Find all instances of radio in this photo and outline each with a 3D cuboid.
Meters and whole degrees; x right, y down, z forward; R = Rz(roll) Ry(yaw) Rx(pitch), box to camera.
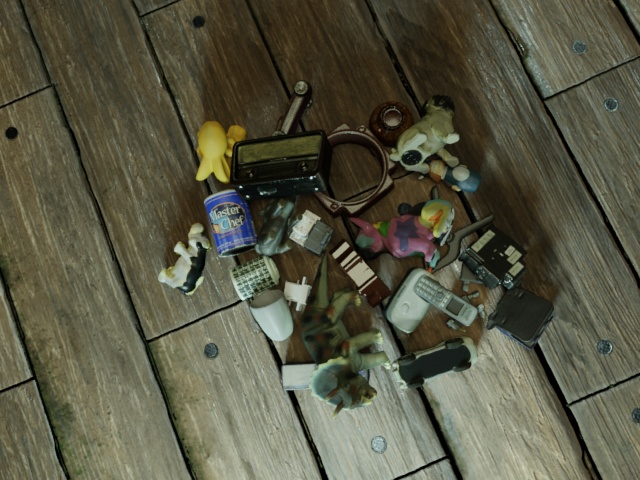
[{"bbox_3d":[-0.091,-0.169,1.235,0.230,0.073,0.131,-6,60,17],"label":"radio"}]

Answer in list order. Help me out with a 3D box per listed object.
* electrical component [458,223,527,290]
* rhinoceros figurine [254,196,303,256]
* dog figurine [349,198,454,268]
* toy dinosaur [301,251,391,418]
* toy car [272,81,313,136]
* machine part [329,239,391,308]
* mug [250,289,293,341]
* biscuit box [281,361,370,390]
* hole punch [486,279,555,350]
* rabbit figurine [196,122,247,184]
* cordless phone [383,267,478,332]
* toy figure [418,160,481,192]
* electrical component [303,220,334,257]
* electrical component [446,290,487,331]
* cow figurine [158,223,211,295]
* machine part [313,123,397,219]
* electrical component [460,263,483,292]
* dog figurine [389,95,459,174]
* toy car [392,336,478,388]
[{"bbox_3d":[0.408,0.046,1.244,0.115,0.058,0.134,-38,71,-19],"label":"electrical component"},{"bbox_3d":[-0.101,-0.050,1.278,0.073,0.112,0.190,28,60,-28],"label":"rhinoceros figurine"},{"bbox_3d":[0.182,-0.029,1.250,0.219,0.108,0.191,20,88,20],"label":"dog figurine"},{"bbox_3d":[0.025,0.214,1.204,0.192,0.131,0.405,-23,51,-11],"label":"toy dinosaur"},{"bbox_3d":[-0.073,-0.300,1.332,0.053,0.089,0.202,24,85,6],"label":"toy car"},{"bbox_3d":[0.088,0.075,1.227,0.056,0.179,0.179,-40,81,1],"label":"machine part"},{"bbox_3d":[-0.116,0.183,1.266,0.110,0.081,0.107,-10,110,37],"label":"mug"},{"bbox_3d":[0.014,0.311,1.250,0.203,0.063,0.059,-4,81,3],"label":"biscuit box"},{"bbox_3d":[0.467,0.178,1.237,0.116,0.092,0.142,33,87,38],"label":"hole punch"},{"bbox_3d":[-0.254,-0.217,1.290,0.122,0.173,0.162,9,78,1],"label":"rabbit figurine"},{"bbox_3d":[0.253,0.163,1.231,0.184,0.088,0.146,32,85,15],"label":"cordless phone"},{"bbox_3d":[0.310,-0.162,1.304,0.155,0.057,0.064,19,46,8],"label":"toy figure"},{"bbox_3d":[-0.003,-0.004,1.269,0.048,0.119,0.075,29,87,6],"label":"electrical component"},{"bbox_3d":[0.340,0.170,1.257,0.102,0.045,0.078,-20,82,1],"label":"electrical component"},{"bbox_3d":[-0.310,0.045,1.307,0.098,0.068,0.167,30,88,2],"label":"cow figurine"},{"bbox_3d":[0.069,-0.166,1.304,0.201,0.087,0.201,-37,83,-2],"label":"machine part"},{"bbox_3d":[0.368,0.080,1.278,0.063,0.021,0.094,12,75,5],"label":"electrical component"},{"bbox_3d":[0.246,-0.265,1.289,0.172,0.121,0.191,-1,49,-2],"label":"dog figurine"},{"bbox_3d":[0.265,0.282,1.242,0.202,0.056,0.073,-20,87,2],"label":"toy car"}]
